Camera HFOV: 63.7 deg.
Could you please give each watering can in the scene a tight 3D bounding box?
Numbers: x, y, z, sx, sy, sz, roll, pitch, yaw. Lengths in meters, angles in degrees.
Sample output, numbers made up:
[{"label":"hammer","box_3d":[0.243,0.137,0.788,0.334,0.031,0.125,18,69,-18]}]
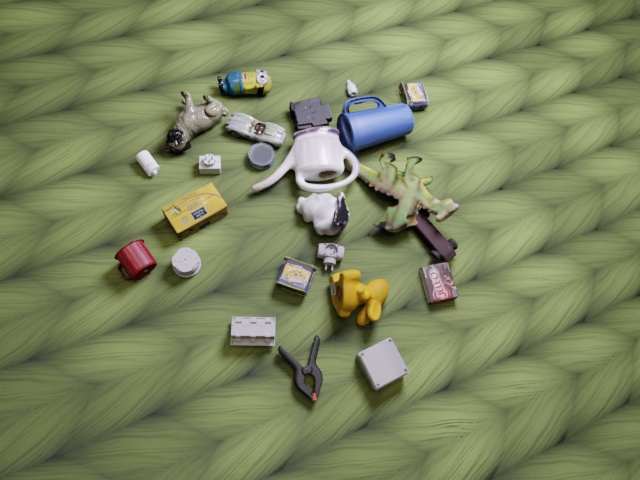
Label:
[{"label":"watering can","box_3d":[-0.048,-0.254,1.644,0.348,0.102,0.228,-4,67,-4]}]

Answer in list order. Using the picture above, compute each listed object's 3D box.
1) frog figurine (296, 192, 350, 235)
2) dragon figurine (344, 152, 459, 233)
[{"label":"frog figurine","box_3d":[0.005,-0.080,1.592,0.159,0.121,0.139,-3,72,30]},{"label":"dragon figurine","box_3d":[0.229,-0.140,1.621,0.410,0.120,0.248,6,62,13]}]
